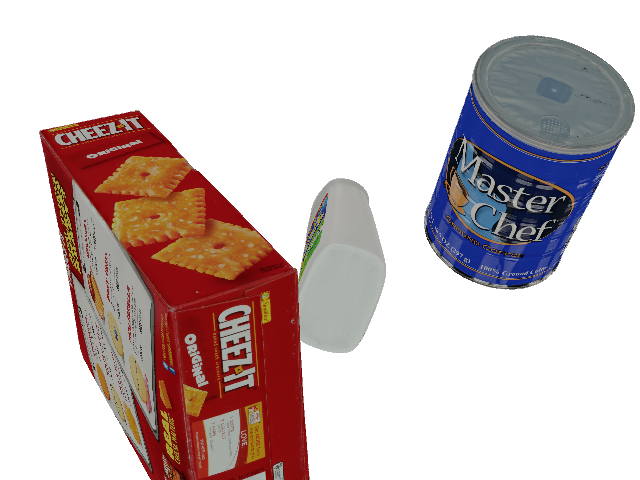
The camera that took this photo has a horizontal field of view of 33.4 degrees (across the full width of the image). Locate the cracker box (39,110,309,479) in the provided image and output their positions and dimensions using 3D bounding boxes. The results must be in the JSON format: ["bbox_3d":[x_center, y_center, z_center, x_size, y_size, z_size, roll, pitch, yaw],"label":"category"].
[{"bbox_3d":[-0.083,0.043,0.589,0.072,0.164,0.214,-16,34,-22],"label":"cracker box"}]

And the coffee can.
[{"bbox_3d":[0.135,-0.050,0.713,0.102,0.103,0.140,0,-40,-11],"label":"coffee can"}]

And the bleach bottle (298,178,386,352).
[{"bbox_3d":[0.014,0.007,1.007,0.068,0.103,0.251,20,18,-7],"label":"bleach bottle"}]
